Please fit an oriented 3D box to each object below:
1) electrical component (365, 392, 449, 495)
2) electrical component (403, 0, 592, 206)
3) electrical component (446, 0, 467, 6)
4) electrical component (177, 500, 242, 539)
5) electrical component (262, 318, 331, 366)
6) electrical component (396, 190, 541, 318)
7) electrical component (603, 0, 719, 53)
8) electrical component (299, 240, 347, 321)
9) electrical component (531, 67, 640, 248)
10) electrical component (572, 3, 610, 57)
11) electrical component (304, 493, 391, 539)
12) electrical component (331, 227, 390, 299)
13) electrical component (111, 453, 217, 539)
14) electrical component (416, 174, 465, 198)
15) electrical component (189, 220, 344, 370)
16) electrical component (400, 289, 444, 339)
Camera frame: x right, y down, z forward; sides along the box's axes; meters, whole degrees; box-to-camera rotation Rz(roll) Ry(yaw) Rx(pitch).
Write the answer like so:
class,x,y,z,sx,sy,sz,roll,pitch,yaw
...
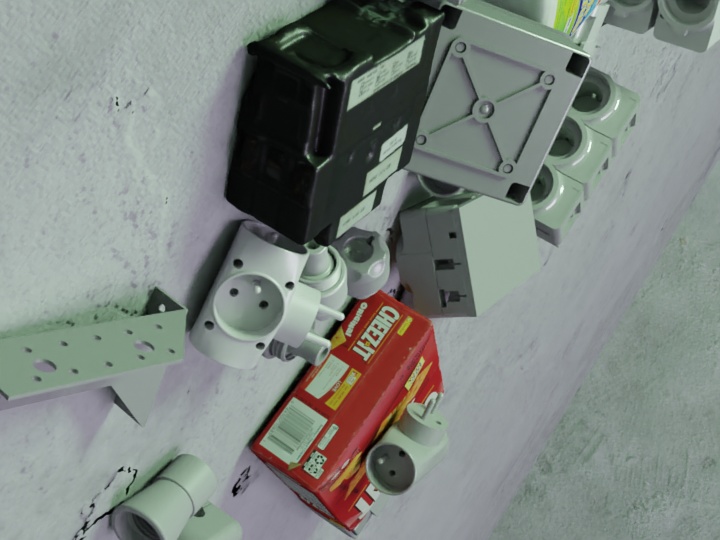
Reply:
class,x,y,z,sx,sy,sz,roll,pitch,yaw
electrical component,0.046,0.133,0.863,0.077,0.043,0.079,-19,137,-64
electrical component,0.072,-0.110,0.679,0.056,0.109,0.108,-110,-140,-62
electrical component,0.049,-0.193,0.575,0.061,0.062,0.096,-46,158,-34
electrical component,-0.124,0.208,0.748,0.054,0.059,0.095,-21,138,-61
electrical component,-0.048,0.038,0.678,0.043,0.062,0.043,-50,159,-27
electrical component,0.093,-0.023,0.909,0.150,0.062,0.089,-28,111,-57
electrical component,0.273,-0.288,0.901,0.060,0.105,0.186,-37,143,-46
electrical component,-0.030,0.001,0.700,0.043,0.043,0.062,-49,157,-29
electrical component,0.185,-0.112,1.004,0.150,0.089,0.061,-57,161,-7
electrical component,0.184,-0.208,0.930,0.081,0.042,0.063,-26,141,-59
electrical component,-0.011,0.223,1.057,0.061,0.061,0.096,-55,161,-13
electrical component,0.000,0.000,0.774,0.043,0.043,0.062,-52,161,-21
electrical component,-0.123,0.149,0.692,0.065,0.044,0.044,-45,157,-49
electrical component,0.085,-0.101,0.834,0.077,0.044,0.079,-29,145,-57
electrical component,-0.049,0.022,0.632,0.077,0.079,0.044,-63,-166,12
electrical component,0.056,0.036,0.970,0.043,0.043,0.081,-32,147,-54
